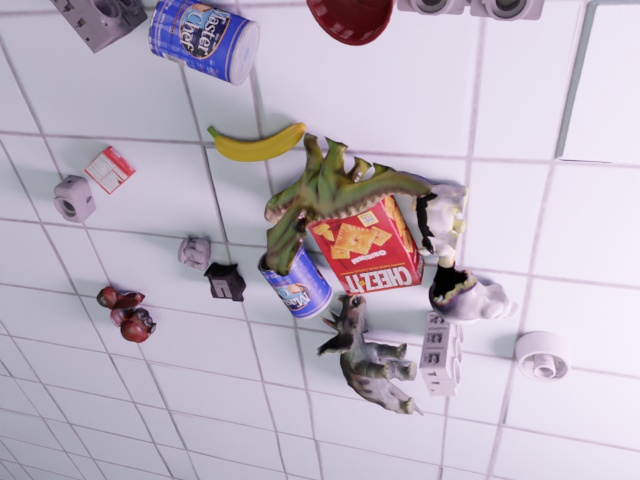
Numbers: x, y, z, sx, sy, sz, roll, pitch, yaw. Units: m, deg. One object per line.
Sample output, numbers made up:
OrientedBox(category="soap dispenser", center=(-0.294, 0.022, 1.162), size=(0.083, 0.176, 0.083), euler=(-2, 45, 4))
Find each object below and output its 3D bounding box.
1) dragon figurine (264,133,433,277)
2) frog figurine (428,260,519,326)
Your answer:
OrientedBox(category="dragon figurine", center=(0.003, -0.042, 0.832), size=(0.121, 0.415, 0.242), euler=(31, 94, -26))
OrientedBox(category="frog figurine", center=(0.290, 0.120, 0.980), size=(0.158, 0.124, 0.137), euler=(37, 164, -24))
